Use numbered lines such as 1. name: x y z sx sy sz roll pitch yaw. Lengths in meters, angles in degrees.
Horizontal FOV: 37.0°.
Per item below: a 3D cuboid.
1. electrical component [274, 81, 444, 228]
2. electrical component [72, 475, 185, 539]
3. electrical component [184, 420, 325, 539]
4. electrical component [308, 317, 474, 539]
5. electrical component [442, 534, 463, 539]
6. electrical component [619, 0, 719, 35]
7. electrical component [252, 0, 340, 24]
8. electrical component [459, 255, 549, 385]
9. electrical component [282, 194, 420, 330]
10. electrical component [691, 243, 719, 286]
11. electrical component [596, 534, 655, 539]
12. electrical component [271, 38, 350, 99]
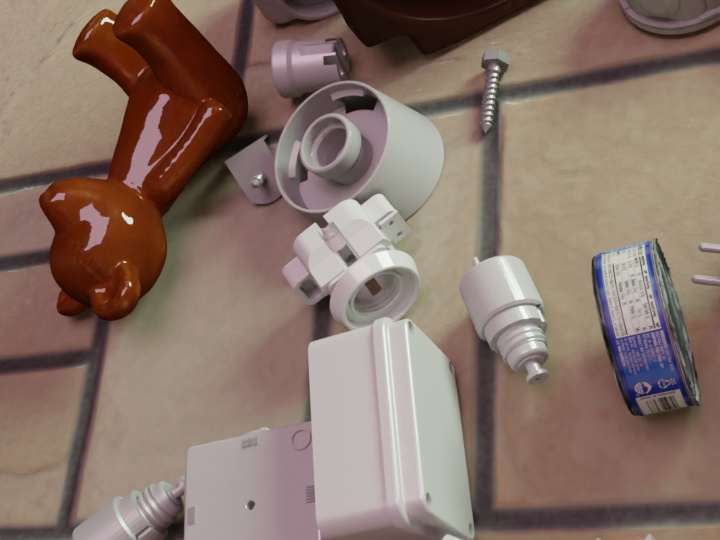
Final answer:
1. electrical component: -0.003 -0.071 0.694 0.099 0.064 0.099 -14 65 32
2. electrical component: -0.132 0.149 0.631 0.078 0.040 0.040 -38 54 2
3. electrical component: -0.050 0.136 0.594 0.100 0.048 0.099 -15 58 18
4. electrical component: 0.017 0.091 0.570 0.057 0.078 0.113 -17 57 20
5. electrical component: 0.056 0.183 0.517 0.056 0.050 0.089 15 70 31
6. electrical component: 0.195 -0.189 0.657 0.080 0.051 0.080 -12 59 20
7. electrical component: -0.036 -0.223 0.784 0.095 0.053 0.059 -18 57 15
8. electrical component: 0.084 0.028 0.596 0.040 0.040 0.078 -27 55 10
9. electrical component: 0.000 0.000 0.642 0.078 0.058 0.057 -38 51 2
10. electrical component: 0.207 0.000 0.545 0.074 0.052 0.138 7 67 29
11. electrical component: 0.137 0.164 0.495 0.081 0.042 0.063 35 85 36
12. electrical component: -0.034 -0.142 0.748 0.046 0.040 0.040 -4 61 16
